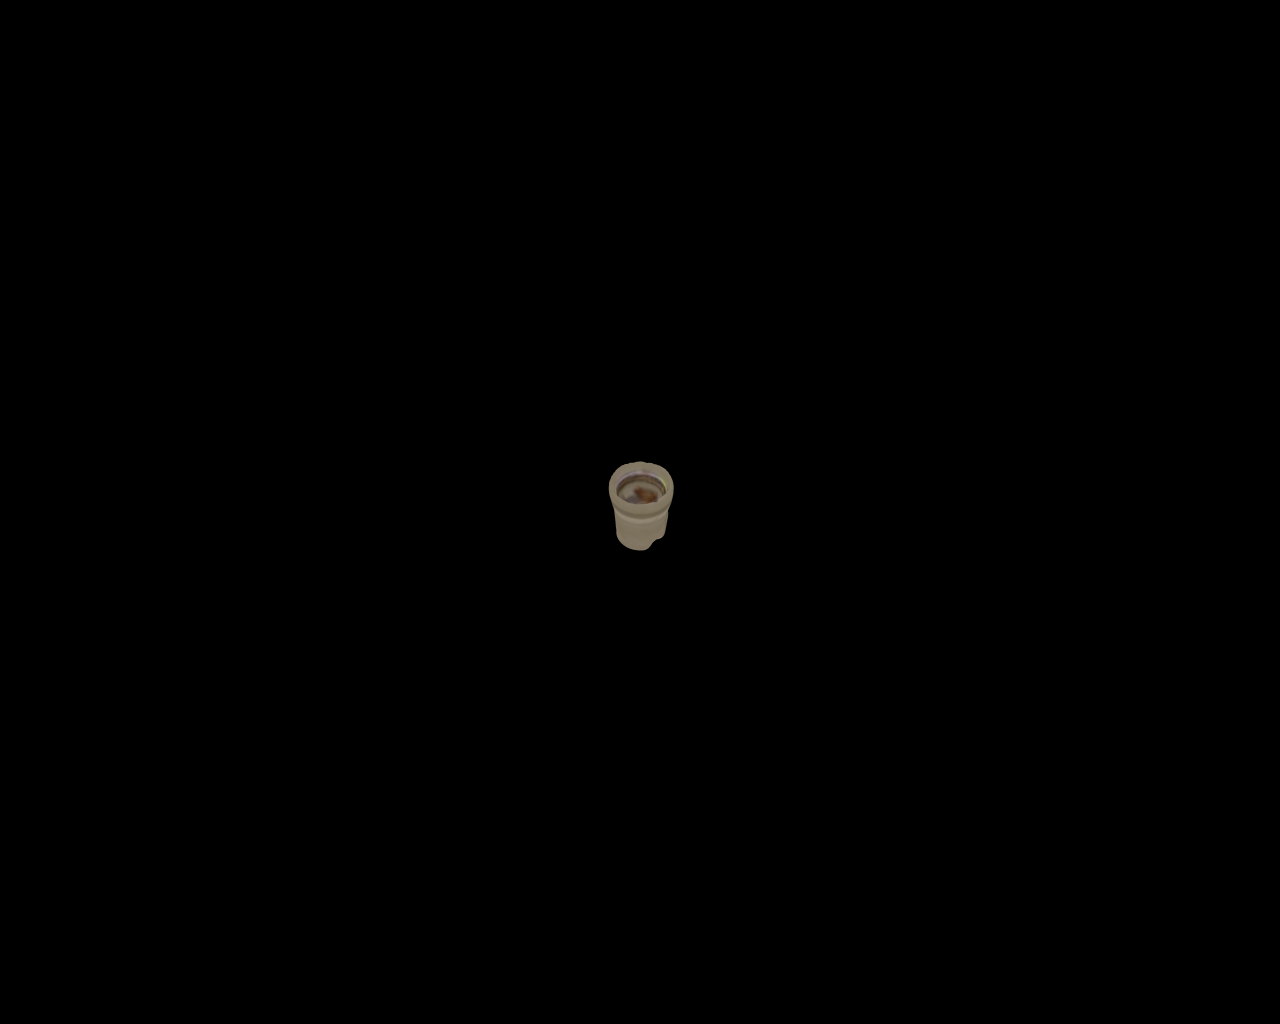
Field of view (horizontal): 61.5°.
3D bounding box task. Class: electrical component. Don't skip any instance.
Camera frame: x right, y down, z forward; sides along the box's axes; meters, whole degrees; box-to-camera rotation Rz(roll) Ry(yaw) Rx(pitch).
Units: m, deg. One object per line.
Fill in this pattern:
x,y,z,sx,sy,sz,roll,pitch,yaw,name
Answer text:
0.001,-0.003,0.650,0.040,0.040,0.046,0,-43,0,electrical component
